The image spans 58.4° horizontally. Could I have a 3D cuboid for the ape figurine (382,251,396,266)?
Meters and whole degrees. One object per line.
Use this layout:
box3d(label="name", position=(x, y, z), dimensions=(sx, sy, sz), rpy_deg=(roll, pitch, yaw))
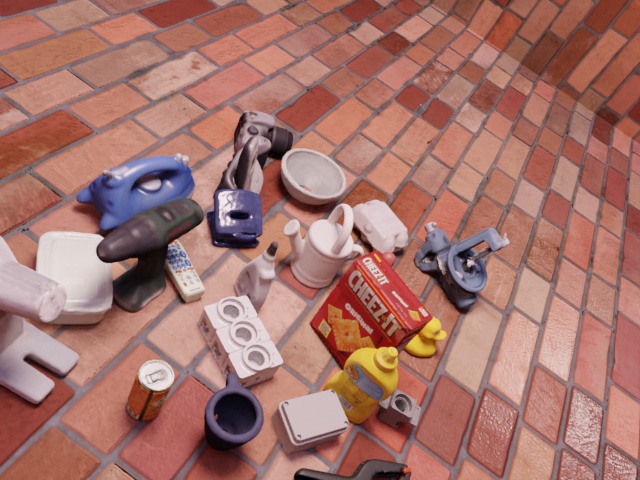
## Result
box3d(label="ape figurine", position=(0.140, 0.062, 1.278), dimensions=(0.076, 0.092, 0.077), rpy_deg=(-19, 62, -40))

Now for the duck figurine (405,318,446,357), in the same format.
box3d(label="duck figurine", position=(0.215, 0.192, 1.206), dimensions=(0.104, 0.086, 0.077), rpy_deg=(28, 42, -5))

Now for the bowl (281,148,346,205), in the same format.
box3d(label="bowl", position=(-0.026, -0.140, 1.381), dimensions=(0.168, 0.074, 0.167), rpy_deg=(16, 45, -17))

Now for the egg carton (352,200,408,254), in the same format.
box3d(label="egg carton", position=(0.140, -0.029, 1.380), dimensions=(0.107, 0.069, 0.150), rpy_deg=(-19, 62, -41))

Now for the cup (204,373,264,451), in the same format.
box3d(label="cup", position=(-0.147, 0.280, 0.905), dimensions=(0.092, 0.095, 0.117), rpy_deg=(8, 47, -24))

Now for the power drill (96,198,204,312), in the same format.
box3d(label="power drill", position=(-0.295, 0.025, 0.969), dimensions=(0.075, 0.208, 0.230), rpy_deg=(37, 42, 6))

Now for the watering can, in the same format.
box3d(label="watering can", position=(0.011, 0.006, 1.179), dimensions=(0.173, 0.194, 0.100), rpy_deg=(-4, 53, -33))

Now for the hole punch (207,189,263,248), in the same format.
box3d(label="hole punch", position=(-0.171, -0.044, 1.195), dimensions=(0.109, 0.091, 0.101), rpy_deg=(2, 50, -29))

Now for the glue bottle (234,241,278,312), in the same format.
box3d(label="glue bottle", position=(-0.111, 0.061, 1.071), dimensions=(0.037, 0.173, 0.078), rpy_deg=(-6, 54, -34))

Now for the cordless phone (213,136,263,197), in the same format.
box3d(label="cordless phone", position=(-0.154, -0.164, 1.247), dimensions=(0.094, 0.185, 0.147), rpy_deg=(23, 43, -10))

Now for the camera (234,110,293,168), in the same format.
box3d(label="camera", position=(-0.133, -0.248, 1.399), dimensions=(0.137, 0.100, 0.143), rpy_deg=(11, 46, -22))

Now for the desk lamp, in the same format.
box3d(label="desk lamp", position=(-0.442, 0.099, 0.811), dimensions=(0.203, 0.213, 0.118), rpy_deg=(31, 42, -1))

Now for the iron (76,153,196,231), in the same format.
box3d(label="iron", position=(-0.333, -0.116, 1.128), dimensions=(0.118, 0.141, 0.259), rpy_deg=(46, 44, 15))

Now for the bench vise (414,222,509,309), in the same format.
box3d(label="bench vise", position=(0.321, 0.030, 1.319), dimensions=(0.207, 0.219, 0.122), rpy_deg=(41, 43, 9))
